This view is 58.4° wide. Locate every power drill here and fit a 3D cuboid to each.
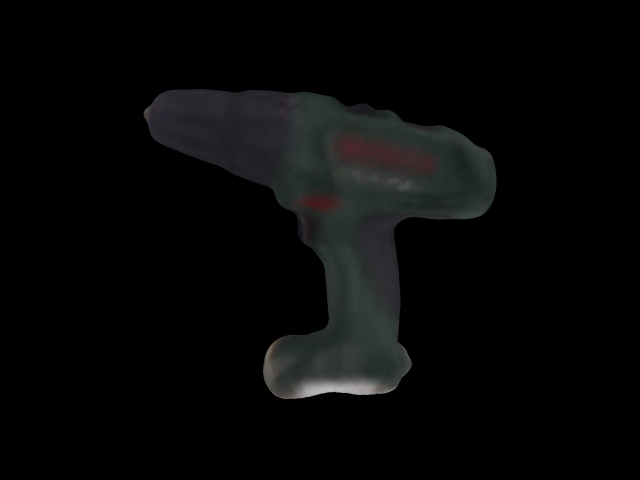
[{"bbox_3d":[0.004,0.001,0.400,0.230,0.208,0.075,-3,19,-7],"label":"power drill"}]
